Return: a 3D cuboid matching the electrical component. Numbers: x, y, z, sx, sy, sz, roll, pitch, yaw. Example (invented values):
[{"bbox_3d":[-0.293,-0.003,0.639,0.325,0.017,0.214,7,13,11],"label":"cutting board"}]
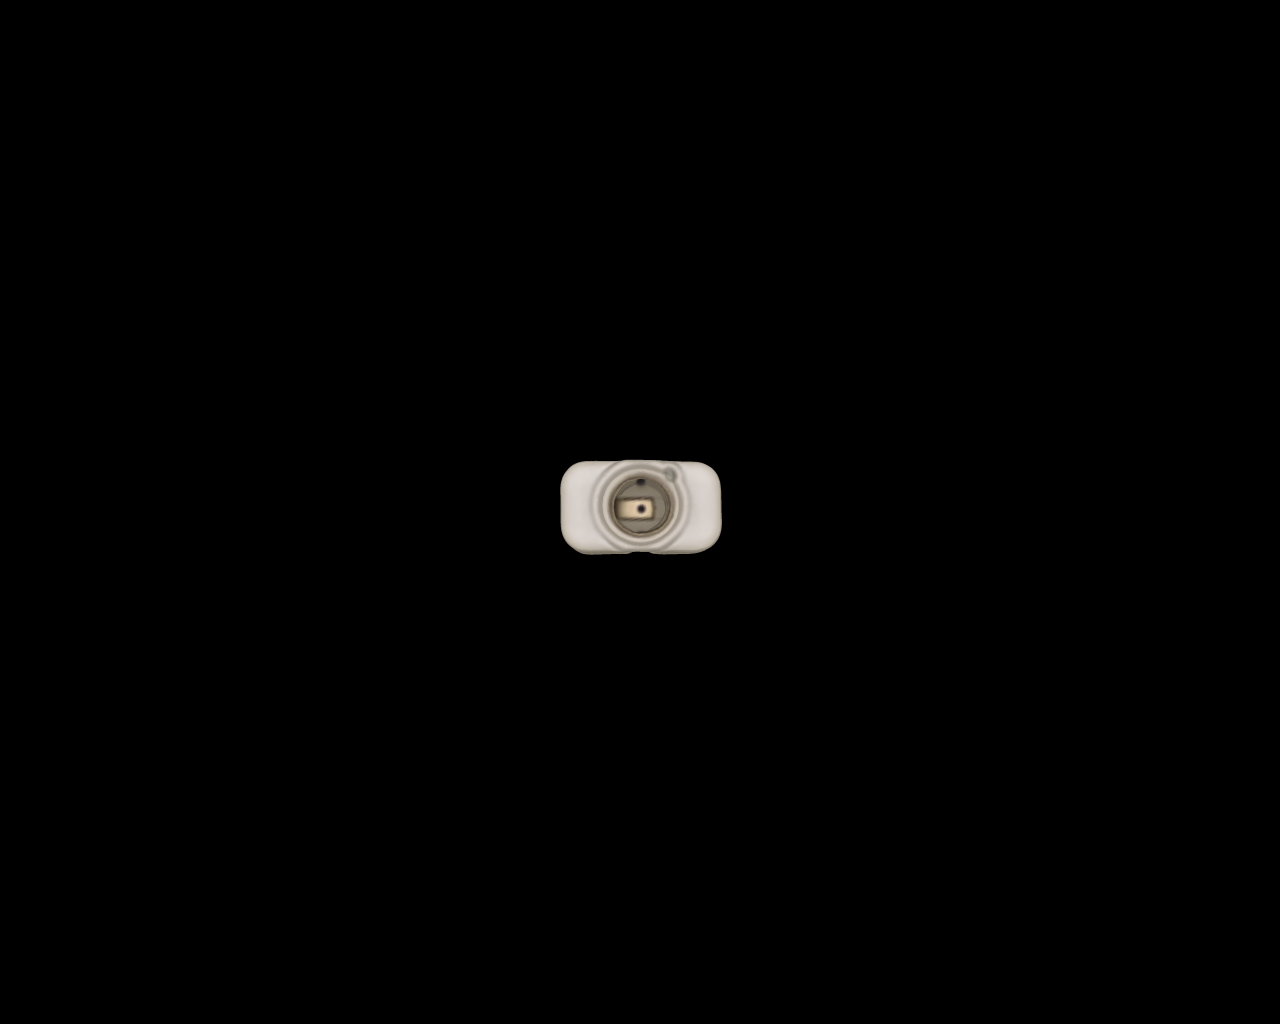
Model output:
[{"bbox_3d":[0.001,-0.003,0.650,0.095,0.053,0.059,0,-4,0],"label":"electrical component"}]
